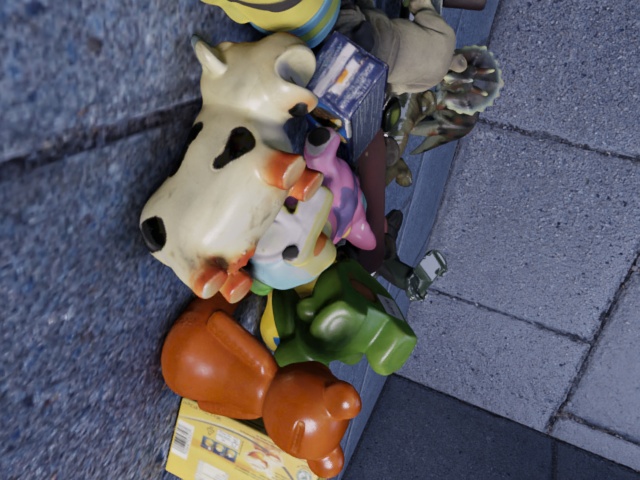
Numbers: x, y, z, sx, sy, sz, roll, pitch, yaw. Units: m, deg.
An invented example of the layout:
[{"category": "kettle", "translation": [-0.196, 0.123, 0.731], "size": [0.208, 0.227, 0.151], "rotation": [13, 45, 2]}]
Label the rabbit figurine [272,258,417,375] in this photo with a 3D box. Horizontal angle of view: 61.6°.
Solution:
[{"category": "rabbit figurine", "translation": [-0.006, 0.107, 0.609], "size": [0.121, 0.159, 0.170], "rotation": [24, 113, -37]}]

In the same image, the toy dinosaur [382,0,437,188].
[{"category": "toy dinosaur", "translation": [0.108, -0.201, 0.839], "size": [0.198, 0.105, 0.470], "rotation": [-41, 142, -54]}]

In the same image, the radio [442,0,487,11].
[{"category": "radio", "translation": [0.248, -0.488, 0.906], "size": [0.230, 0.073, 0.131], "rotation": [-80, 176, -46]}]

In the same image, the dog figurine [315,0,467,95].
[{"category": "dog figurine", "translation": [0.077, -0.211, 0.601], "size": [0.190, 0.172, 0.121], "rotation": [-56, 149, -63]}]

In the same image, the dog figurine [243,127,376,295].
[{"category": "dog figurine", "translation": [-0.007, -0.015, 0.555], "size": [0.219, 0.109, 0.191], "rotation": [51, 46, -60]}]

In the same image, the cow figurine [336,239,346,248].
[{"category": "cow figurine", "translation": [0.000, -0.001, 0.760], "size": [0.098, 0.068, 0.167], "rotation": [-35, 138, -56]}]

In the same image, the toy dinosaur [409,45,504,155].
[{"category": "toy dinosaur", "translation": [0.280, -0.282, 1.162], "size": [0.131, 0.192, 0.404], "rotation": [-65, 162, -14]}]

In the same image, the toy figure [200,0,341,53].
[{"category": "toy figure", "translation": [-0.027, -0.193, 0.399], "size": [0.180, 0.089, 0.082], "rotation": [7, 96, -72]}]

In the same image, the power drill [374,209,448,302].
[{"category": "power drill", "translation": [0.161, 0.035, 1.125], "size": [0.232, 0.208, 0.085], "rotation": [-50, 132, -16]}]

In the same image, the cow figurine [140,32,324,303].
[{"category": "cow figurine", "translation": [-0.066, -0.065, 0.403], "size": [0.195, 0.127, 0.085], "rotation": [-57, 164, 5]}]

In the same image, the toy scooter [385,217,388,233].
[{"category": "toy scooter", "translation": [0.093, -0.004, 1.066], "size": [0.135, 0.075, 0.183], "rotation": [-51, 158, -51]}]

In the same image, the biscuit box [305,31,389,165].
[{"category": "biscuit box", "translation": [0.025, -0.132, 0.547], "size": [0.063, 0.059, 0.202], "rotation": [-54, 174, -1]}]

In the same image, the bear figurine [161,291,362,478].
[{"category": "bear figurine", "translation": [-0.046, 0.122, 0.512], "size": [0.132, 0.196, 0.120], "rotation": [-47, 149, -57]}]

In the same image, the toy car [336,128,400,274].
[{"category": "toy car", "translation": [0.059, -0.048, 0.712], "size": [0.089, 0.053, 0.201], "rotation": [-16, 115, -31]}]

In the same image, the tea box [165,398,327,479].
[{"category": "tea box", "translation": [-0.074, 0.234, 0.593], "size": [0.068, 0.170, 0.098], "rotation": [-21, 130, -70]}]
